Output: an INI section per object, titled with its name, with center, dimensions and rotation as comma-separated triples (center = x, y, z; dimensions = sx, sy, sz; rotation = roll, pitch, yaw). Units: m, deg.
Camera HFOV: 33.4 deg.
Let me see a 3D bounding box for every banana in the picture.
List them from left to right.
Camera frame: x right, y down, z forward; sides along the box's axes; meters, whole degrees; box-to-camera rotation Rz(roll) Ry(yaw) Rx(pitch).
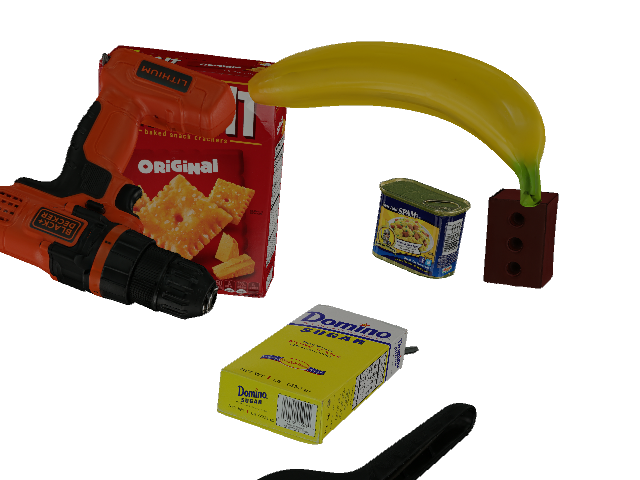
[banana]
center = 0.050, -0.082, 0.606
dimensions = 0.198, 0.069, 0.037
rotation = 23, -30, 30

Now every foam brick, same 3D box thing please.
[foam brick]
center = 0.175, -0.002, 0.932
dimensions = 0.053, 0.078, 0.051
rotation = 6, 16, 22

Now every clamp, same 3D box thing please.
[clamp]
center = 0.019, 0.164, 0.649
dimensions = 0.210, 0.036, 0.164
rotation = -6, 29, 3

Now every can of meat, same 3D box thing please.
[can of meat]
center = 0.109, -0.013, 1.184
dimensions = 0.102, 0.084, 0.057
rotation = 24, 27, 34

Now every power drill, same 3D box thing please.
[power drill]
center = -0.132, -0.044, 0.776
dimensions = 0.184, 0.187, 0.057
rotation = 21, -31, 8

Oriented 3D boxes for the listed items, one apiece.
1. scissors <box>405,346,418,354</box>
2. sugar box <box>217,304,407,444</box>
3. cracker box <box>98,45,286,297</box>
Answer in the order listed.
[scissors]
center = 0.021, 0.145, 1.208
dimensions = 0.201, 0.016, 0.096
rotation = 1, 25, -8
[sugar box]
center = -0.002, 0.106, 0.898
dimensions = 0.093, 0.048, 0.176
rotation = 15, 23, 22
[cracker box]
center = -0.120, -0.060, 0.984
dimensions = 0.164, 0.214, 0.072
rotation = 7, 22, 4
